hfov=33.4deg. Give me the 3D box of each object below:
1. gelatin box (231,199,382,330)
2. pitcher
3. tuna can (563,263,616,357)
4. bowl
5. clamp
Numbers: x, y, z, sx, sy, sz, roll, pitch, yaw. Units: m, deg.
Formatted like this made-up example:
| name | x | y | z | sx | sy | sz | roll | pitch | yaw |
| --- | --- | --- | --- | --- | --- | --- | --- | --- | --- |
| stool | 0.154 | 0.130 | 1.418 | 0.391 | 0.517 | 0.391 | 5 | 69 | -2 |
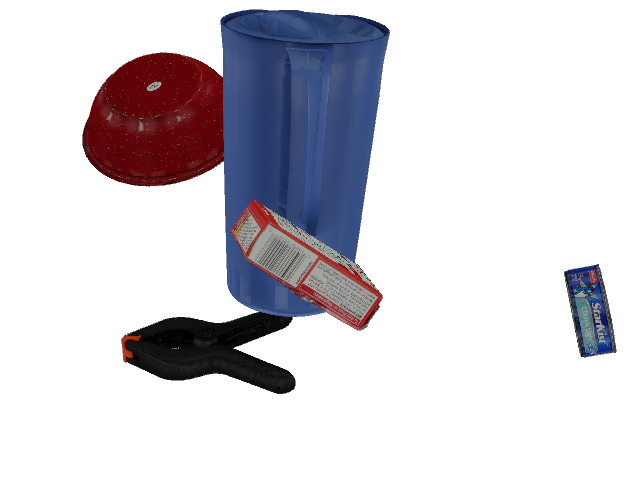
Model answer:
| name | x | y | z | sx | sy | sz | roll | pitch | yaw |
| --- | --- | --- | --- | --- | --- | --- | --- | --- | --- |
| gelatin box | -0.010 | 0.015 | 0.669 | 0.089 | 0.030 | 0.073 | 33 | 5 | -17 |
| pitcher | -0.020 | -0.060 | 0.871 | 0.145 | 0.243 | 0.148 | 22 | 28 | 37 |
| tuna can | 0.255 | 0.067 | 1.011 | 0.034 | 0.086 | 0.086 | -11 | -2 | 12 |
| bowl | -0.151 | -0.126 | 1.001 | 0.162 | 0.162 | 0.055 | 0 | -41 | 8 |
| clamp | -0.102 | 0.098 | 1.035 | 0.171 | 0.039 | 0.120 | 7 | 26 | 3 |
